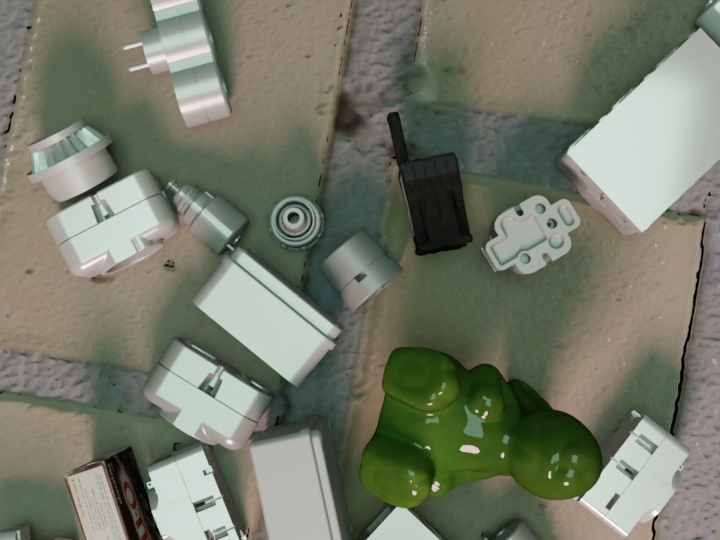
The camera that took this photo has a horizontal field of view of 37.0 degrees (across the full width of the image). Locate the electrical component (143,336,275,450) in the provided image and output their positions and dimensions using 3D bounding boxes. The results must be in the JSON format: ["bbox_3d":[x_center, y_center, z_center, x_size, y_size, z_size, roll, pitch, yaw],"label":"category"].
[{"bbox_3d":[-0.126,0.104,0.885,0.095,0.053,0.059,31,88,1],"label":"electrical component"}]

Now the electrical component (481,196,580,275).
[{"bbox_3d":[0.138,-0.027,0.891,0.078,0.057,0.058,-30,88,-2],"label":"electrical component"}]

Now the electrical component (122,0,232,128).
[{"bbox_3d":[-0.161,-0.185,0.897,0.074,0.052,0.138,-15,88,-1],"label":"electrical component"}]

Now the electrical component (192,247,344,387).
[{"bbox_3d":[-0.072,0.036,0.876,0.113,0.078,0.057,39,91,1],"label":"electrical component"}]

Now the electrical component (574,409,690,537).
[{"bbox_3d":[0.225,0.169,0.887,0.056,0.050,0.089,38,88,1],"label":"electrical component"}]

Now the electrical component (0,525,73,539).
[{"bbox_3d":[-0.262,0.248,0.876,0.057,0.058,0.078,-7,88,2],"label":"electrical component"}]

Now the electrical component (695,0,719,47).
[{"bbox_3d":[0.320,-0.201,0.908,0.040,0.040,0.078,-44,89,-2],"label":"electrical component"}]

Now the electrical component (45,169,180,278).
[{"bbox_3d":[-0.201,-0.034,0.890,0.095,0.053,0.059,-28,88,-2],"label":"electrical component"}]

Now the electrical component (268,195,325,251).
[{"bbox_3d":[-0.054,-0.040,0.887,0.048,0.062,0.048,0,88,-1],"label":"electrical component"}]

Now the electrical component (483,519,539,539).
[{"bbox_3d":[0.138,0.242,0.888,0.040,0.040,0.078,-41,89,-2],"label":"electrical component"}]

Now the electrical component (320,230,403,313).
[{"bbox_3d":[0.000,0.000,0.891,0.055,0.055,0.047,-40,85,-2],"label":"electrical component"}]

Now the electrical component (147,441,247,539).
[{"bbox_3d":[-0.137,0.193,0.883,0.056,0.050,0.089,-22,88,-2],"label":"electrical component"}]

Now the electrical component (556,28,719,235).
[{"bbox_3d":[0.250,-0.111,0.893,0.150,0.061,0.089,-43,89,-2],"label":"electrical component"}]

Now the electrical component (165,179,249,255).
[{"bbox_3d":[-0.129,-0.047,0.898,0.078,0.040,0.040,40,88,1],"label":"electrical component"}]

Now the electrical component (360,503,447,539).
[{"bbox_3d":[0.063,0.287,0.876,0.186,0.060,0.105,43,88,1],"label":"electrical component"}]

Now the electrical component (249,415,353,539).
[{"bbox_3d":[-0.045,0.177,0.855,0.056,0.109,0.108,-12,88,2],"label":"electrical component"}]
